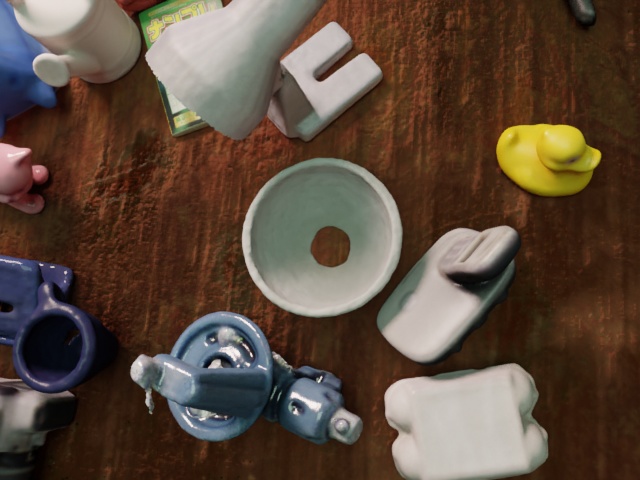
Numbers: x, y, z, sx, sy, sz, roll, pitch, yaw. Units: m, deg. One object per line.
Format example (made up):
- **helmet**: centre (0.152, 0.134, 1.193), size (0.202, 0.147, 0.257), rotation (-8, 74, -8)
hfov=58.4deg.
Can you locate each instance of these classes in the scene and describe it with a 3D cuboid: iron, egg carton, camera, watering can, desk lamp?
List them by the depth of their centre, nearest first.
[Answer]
- **egg carton**: centre (0.142, 0.183, 0.564), size (0.150, 0.069, 0.107), rotation (-11, 78, 6)
- **desk lamp**: centre (-0.048, -0.185, 0.588), size (0.203, 0.214, 0.118), rotation (-40, 76, -1)
- **camera**: centre (-0.359, 0.220, 0.614), size (0.143, 0.101, 0.137), rotation (6, 80, 10)
- **watering can**: centre (-0.288, -0.259, 0.647), size (0.101, 0.194, 0.173), rotation (-26, 77, 3)
- **iron**: centre (-0.424, -0.262, 0.694), size (0.118, 0.141, 0.258), rotation (-30, 77, 2)

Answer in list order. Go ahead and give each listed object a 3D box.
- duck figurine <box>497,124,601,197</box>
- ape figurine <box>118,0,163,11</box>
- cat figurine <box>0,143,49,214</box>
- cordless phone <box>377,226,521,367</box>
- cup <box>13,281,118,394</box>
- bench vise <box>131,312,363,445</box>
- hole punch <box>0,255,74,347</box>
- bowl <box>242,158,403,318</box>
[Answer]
- **duck figurine**: centre (0.239, -0.093, 0.594), size (0.104, 0.086, 0.077), rotation (25, 84, 12)
- **ape figurine**: centre (-0.236, -0.331, 0.705), size (0.076, 0.092, 0.078), rotation (16, 82, 11)
- **cat figurine**: centre (-0.380, -0.076, 0.665), size (0.127, 0.118, 0.067), rotation (3, 80, 9)
- **cordless phone**: centre (0.121, 0.047, 0.534), size (0.094, 0.185, 0.147), rotation (38, 87, 13)
- **cup**: centre (-0.269, 0.106, 0.626), size (0.091, 0.095, 0.118), rotation (-19, 77, 5)
- **bench vise**: centre (-0.064, 0.127, 0.528), size (0.207, 0.220, 0.121), rotation (1, 79, 9)
- **hole punch**: centre (-0.348, 0.068, 0.646), size (0.108, 0.091, 0.101), rotation (7, 80, 10)
- **bowl**: centre (0.006, 0.002, 0.616), size (0.167, 0.075, 0.167), rotation (-2, 79, 8)
